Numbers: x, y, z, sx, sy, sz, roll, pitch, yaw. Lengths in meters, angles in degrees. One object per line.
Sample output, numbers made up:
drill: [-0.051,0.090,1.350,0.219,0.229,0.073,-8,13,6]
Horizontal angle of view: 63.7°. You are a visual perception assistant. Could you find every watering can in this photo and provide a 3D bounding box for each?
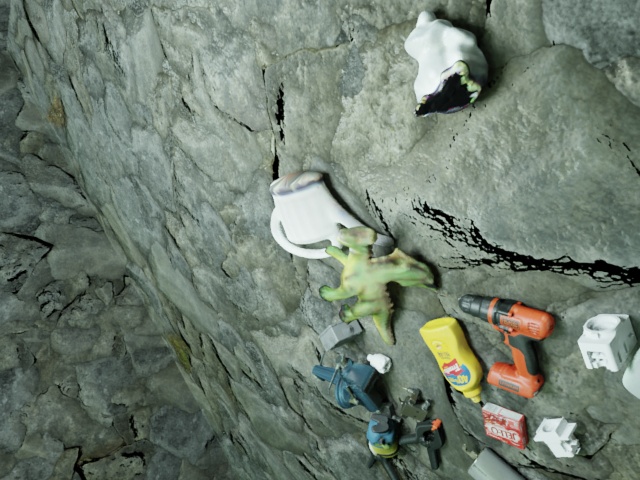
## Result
watering can: [0.004,-0.062,1.228,0.346,0.106,0.222,-6,110,39]

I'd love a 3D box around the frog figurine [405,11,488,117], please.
frog figurine: [0.201,-0.291,0.847,0.134,0.123,0.163,108,159,-56]

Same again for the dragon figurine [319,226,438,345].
dragon figurine: [0.145,0.107,1.145,0.241,0.125,0.404,-14,130,41]
